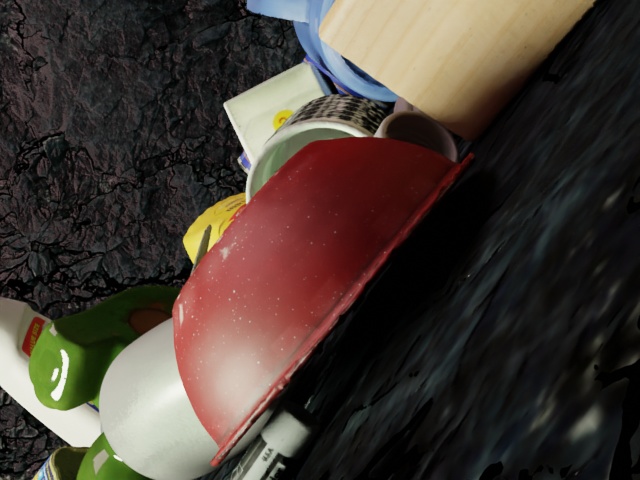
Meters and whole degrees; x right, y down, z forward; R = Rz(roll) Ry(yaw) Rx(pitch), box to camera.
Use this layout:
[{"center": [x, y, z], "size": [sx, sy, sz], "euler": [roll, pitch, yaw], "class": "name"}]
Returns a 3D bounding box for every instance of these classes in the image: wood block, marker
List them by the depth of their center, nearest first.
[{"center": [-0.041, 0.116, 0.419], "size": [0.121, 0.020, 0.020], "euler": [-56, 5, 7], "class": "marker"}, {"center": [0.094, -0.151, 0.442], "size": [0.206, 0.090, 0.090], "euler": [-52, 5, 45], "class": "wood block"}]

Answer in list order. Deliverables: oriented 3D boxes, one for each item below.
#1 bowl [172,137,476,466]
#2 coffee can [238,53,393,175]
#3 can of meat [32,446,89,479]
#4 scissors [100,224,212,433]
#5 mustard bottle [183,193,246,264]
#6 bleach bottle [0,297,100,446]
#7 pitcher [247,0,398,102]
[{"center": [-0.009, 0.012, 0.430], "size": [0.162, 0.055, 0.162], "euler": [-50, -3, -4], "class": "bowl"}, {"center": [-0.005, -0.113, 1.106], "size": [0.140, 0.103, 0.102], "euler": [-55, 5, 13], "class": "coffee can"}, {"center": [-0.187, 0.216, 0.789], "size": [0.084, 0.057, 0.102], "euler": [-51, 47, 26], "class": "can of meat"}, {"center": [-0.122, 0.080, 0.811], "size": [0.096, 0.016, 0.202], "euler": [15, -103, -54], "class": "scissors"}, {"center": [-0.040, -0.011, 0.871], "size": [0.096, 0.058, 0.192], "euler": [-28, 10, -23], "class": "mustard bottle"}, {"center": [-0.250, 0.133, 1.012], "size": [0.068, 0.251, 0.102], "euler": [-53, 6, 36], "class": "bleach bottle"}, {"center": [0.036, -0.180, 0.848], "size": [0.149, 0.145, 0.243], "euler": [-36, 14, 7], "class": "pitcher"}]
